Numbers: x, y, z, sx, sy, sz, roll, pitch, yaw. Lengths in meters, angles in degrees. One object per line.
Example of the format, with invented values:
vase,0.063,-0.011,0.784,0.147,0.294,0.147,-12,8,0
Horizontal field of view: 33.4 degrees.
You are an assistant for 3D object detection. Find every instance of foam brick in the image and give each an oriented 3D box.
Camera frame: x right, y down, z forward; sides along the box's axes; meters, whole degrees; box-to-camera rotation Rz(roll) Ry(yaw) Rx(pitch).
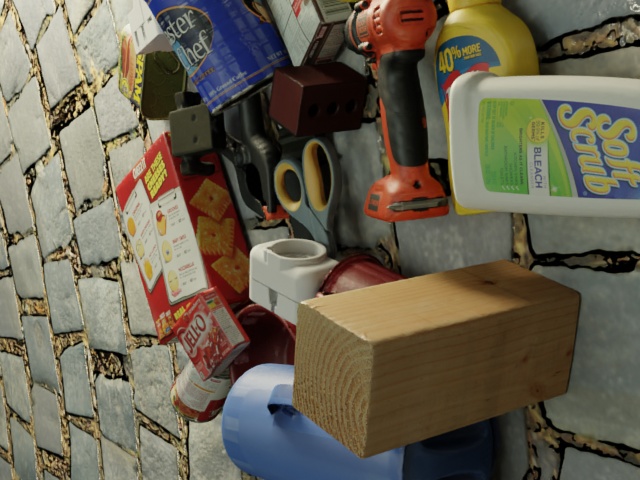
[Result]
foam brick,-0.002,-0.133,1.005,0.051,0.078,0.053,39,130,43

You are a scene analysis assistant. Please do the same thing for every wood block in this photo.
wood block,0.090,0.083,0.809,0.091,0.205,0.090,28,120,50

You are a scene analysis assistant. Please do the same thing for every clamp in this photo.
clamp,-0.078,-0.089,1.162,0.120,0.039,0.171,129,130,-57

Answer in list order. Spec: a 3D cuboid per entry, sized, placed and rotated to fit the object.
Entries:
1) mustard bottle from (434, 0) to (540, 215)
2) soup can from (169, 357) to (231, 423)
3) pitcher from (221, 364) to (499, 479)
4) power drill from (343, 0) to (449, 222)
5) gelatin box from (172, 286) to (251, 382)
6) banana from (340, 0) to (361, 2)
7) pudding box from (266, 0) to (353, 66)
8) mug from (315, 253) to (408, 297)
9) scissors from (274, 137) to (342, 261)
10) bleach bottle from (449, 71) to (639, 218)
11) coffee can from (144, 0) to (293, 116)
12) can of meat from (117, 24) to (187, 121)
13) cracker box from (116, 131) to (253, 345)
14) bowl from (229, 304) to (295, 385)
mustard bottle,0.131,-0.118,0.831,0.096,0.058,0.191,-6,93,62
soup can,-0.134,0.165,1.280,0.068,0.068,0.102,60,140,28
pitcher,0.021,0.171,0.945,0.243,0.144,0.149,3,109,43
power drill,0.059,-0.112,0.900,0.184,0.057,0.188,-145,47,-79
gelatin box,-0.121,0.104,1.167,0.073,0.030,0.089,57,140,13
banana,0.063,-0.263,0.890,0.069,0.037,0.198,44,125,-3
pudding box,-0.014,-0.229,1.022,0.090,0.039,0.113,123,131,-60
mug,0.047,0.065,0.955,0.082,0.117,0.093,24,95,45
scissors,-0.007,0.001,1.036,0.096,0.016,0.202,5,100,47
bleach bottle,0.208,-0.065,0.693,0.251,0.067,0.102,2,99,38
coffee can,-0.100,-0.210,1.070,0.103,0.102,0.140,-24,98,55
can of meat,-0.206,-0.208,1.303,0.084,0.057,0.102,40,129,47
cracker box,-0.160,-0.001,1.274,0.164,0.071,0.214,-37,67,52
bowl,-0.034,0.143,1.140,0.162,0.055,0.162,19,114,52
